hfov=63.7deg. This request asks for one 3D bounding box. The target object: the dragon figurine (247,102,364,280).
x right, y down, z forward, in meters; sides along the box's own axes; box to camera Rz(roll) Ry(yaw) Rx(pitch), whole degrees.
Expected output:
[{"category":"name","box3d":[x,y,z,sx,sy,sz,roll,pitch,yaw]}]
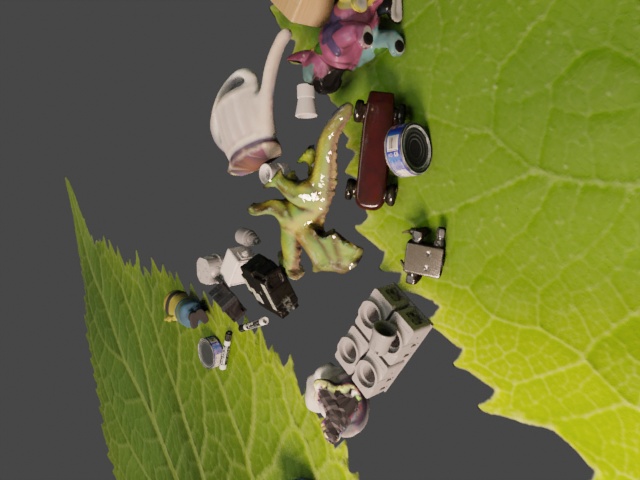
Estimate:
[{"category":"dragon figurine","box3d":[0.003,-0.051,1.006,0.244,0.124,0.403,53,135,6]}]

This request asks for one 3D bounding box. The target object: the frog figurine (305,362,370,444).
[{"category":"frog figurine","box3d":[0.032,0.310,1.015,0.138,0.123,0.158,57,174,3]}]

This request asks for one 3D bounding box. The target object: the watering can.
[{"category":"watering can","box3d":[-0.142,-0.275,1.108,0.343,0.104,0.226,-28,75,48]}]
